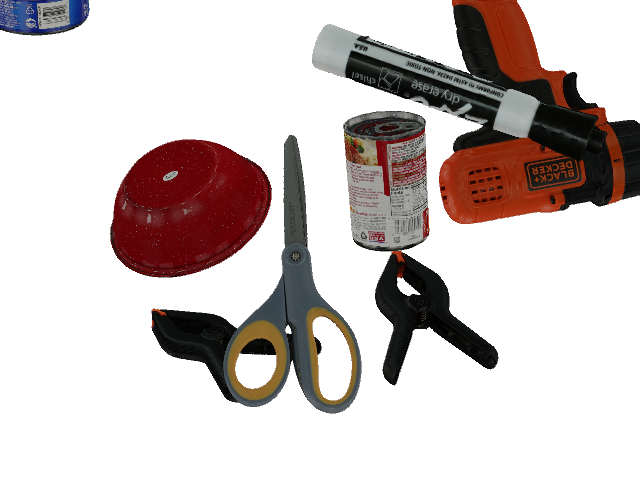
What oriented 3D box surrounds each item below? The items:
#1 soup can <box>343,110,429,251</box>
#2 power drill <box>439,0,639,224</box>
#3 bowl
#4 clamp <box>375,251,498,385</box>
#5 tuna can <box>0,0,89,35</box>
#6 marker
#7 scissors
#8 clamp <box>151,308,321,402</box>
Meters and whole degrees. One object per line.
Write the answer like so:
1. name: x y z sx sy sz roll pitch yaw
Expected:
1. soup can: 0.057 -0.050 0.894 0.068 0.102 0.068 -4 24 2
2. power drill: 0.155 -0.113 0.680 0.184 0.187 0.057 -11 -1 -4
3. bowl: -0.130 -0.043 0.991 0.162 0.162 0.055 0 -41 21
4. clamp: 0.114 0.079 1.119 0.120 0.171 0.039 3 -44 -11
5. tuna can: -0.227 -0.195 0.847 0.086 0.034 0.086 4 35 -3
6. marker: 0.055 -0.059 0.426 0.121 0.020 0.020 21 5 13
7. scissors: -0.032 0.025 0.704 0.096 0.202 0.016 -18 -26 -4
8. clamp: -0.126 0.127 1.262 0.210 0.036 0.164 15 23 25
